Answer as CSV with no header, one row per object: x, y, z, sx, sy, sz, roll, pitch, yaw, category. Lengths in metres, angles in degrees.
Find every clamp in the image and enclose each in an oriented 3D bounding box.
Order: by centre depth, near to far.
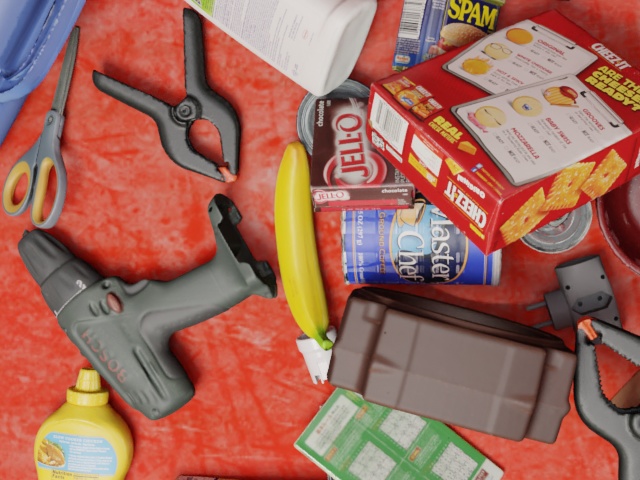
0.273,0.162,0.908,0.165,0.036,0.210,-40,85,10,clamp
-0.140,-0.124,1.031,0.120,0.039,0.171,-24,91,10,clamp

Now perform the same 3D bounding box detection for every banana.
-0.015,0.008,1.013,0.037,0.070,0.198,-7,83,-31,banana

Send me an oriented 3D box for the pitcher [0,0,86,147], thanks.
-0.308,-0.190,1.000,0.145,0.149,0.243,26,100,-8,pitcher

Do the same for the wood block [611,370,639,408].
0.361,0.118,0.959,0.090,0.090,0.206,42,97,4,wood block

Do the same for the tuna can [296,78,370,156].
0.020,-0.111,1.015,0.086,0.033,0.086,0,95,6,tuna can

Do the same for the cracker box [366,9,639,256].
0.170,-0.097,0.897,0.213,0.072,0.164,-25,54,-26,cracker box

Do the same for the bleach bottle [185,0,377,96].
-0.073,-0.239,0.980,0.251,0.068,0.103,36,135,15,bleach bottle

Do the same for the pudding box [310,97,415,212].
0.039,-0.077,0.947,0.090,0.039,0.113,-1,49,5,pudding box

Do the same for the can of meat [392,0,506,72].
0.115,-0.185,0.966,0.058,0.101,0.084,18,101,44,can of meat

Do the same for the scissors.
-0.276,-0.107,1.057,0.096,0.016,0.202,-11,72,35,scissors

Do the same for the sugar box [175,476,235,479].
-0.061,0.283,1.036,0.176,0.048,0.093,-1,94,13,sugar box

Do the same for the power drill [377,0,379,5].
0.062,-0.310,0.983,0.188,0.057,0.184,-39,88,8,power drill

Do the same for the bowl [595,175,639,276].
0.329,-0.039,0.969,0.162,0.055,0.162,1,94,7,bowl

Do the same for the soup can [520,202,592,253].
0.205,-0.026,0.962,0.068,0.102,0.068,1,94,7,soup can

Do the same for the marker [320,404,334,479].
0.015,0.221,1.045,0.020,0.020,0.121,-5,93,7,marker

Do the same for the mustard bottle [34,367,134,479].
-0.235,0.221,1.057,0.096,0.058,0.191,6,95,7,mustard bottle

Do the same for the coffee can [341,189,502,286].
0.093,-0.009,0.978,0.140,0.102,0.103,0,94,7,coffee can
